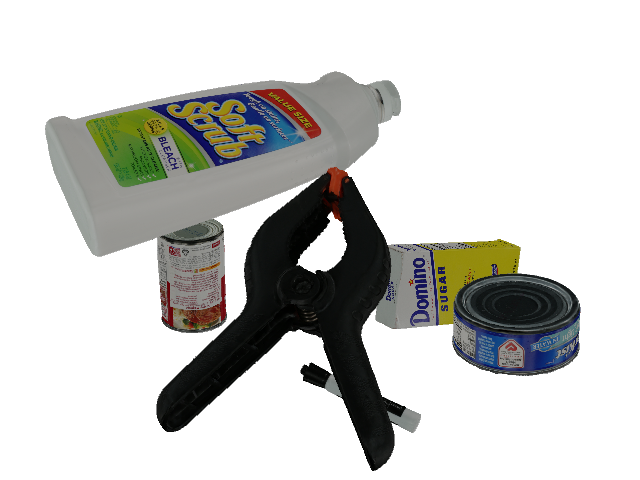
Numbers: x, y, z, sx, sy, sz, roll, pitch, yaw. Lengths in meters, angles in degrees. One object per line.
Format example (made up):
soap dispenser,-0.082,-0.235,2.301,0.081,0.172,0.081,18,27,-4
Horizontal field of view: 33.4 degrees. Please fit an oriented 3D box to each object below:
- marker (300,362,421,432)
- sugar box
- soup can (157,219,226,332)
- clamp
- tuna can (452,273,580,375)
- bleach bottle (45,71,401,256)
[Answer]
marker,0.036,0.145,0.997,0.121,0.020,0.020,24,7,15
sugar box,0.151,0.050,1.248,0.175,0.093,0.048,-4,14,-33
soup can,-0.131,0.034,1.091,0.068,0.102,0.068,0,23,0
clamp,0.001,0.040,0.557,0.120,0.171,0.039,19,-27,12
tuna can,0.132,0.055,0.723,0.086,0.034,0.086,-3,25,1
bleach bottle,-0.061,-0.074,0.771,0.250,0.103,0.068,-20,-30,-19
